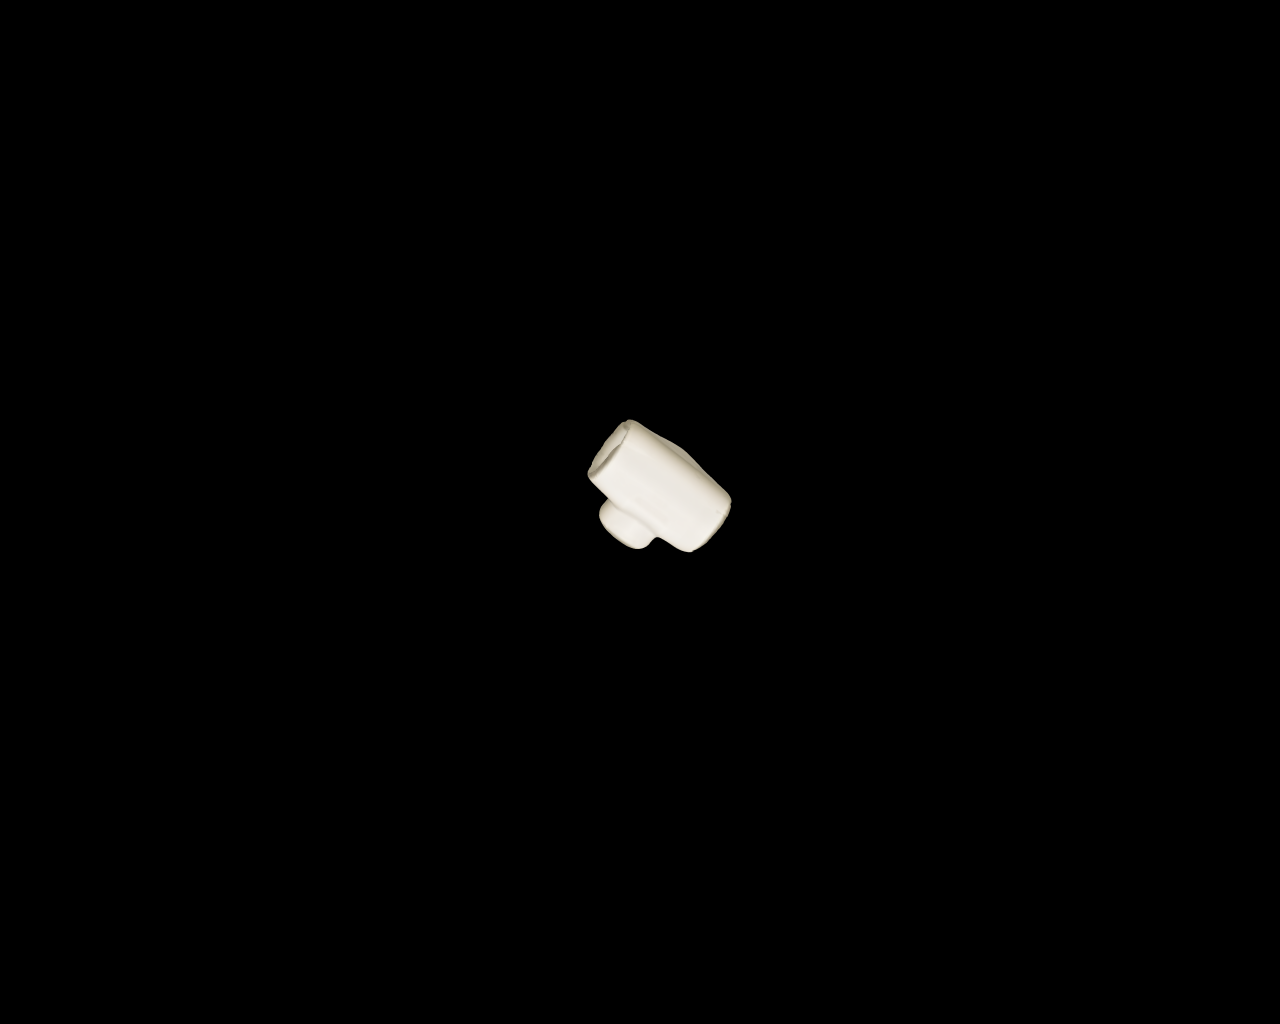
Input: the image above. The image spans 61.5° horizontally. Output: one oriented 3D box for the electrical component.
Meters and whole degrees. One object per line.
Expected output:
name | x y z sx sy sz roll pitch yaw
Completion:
electrical component | 0.001 -0.003 0.650 0.077 0.079 0.043 37 19 -15
